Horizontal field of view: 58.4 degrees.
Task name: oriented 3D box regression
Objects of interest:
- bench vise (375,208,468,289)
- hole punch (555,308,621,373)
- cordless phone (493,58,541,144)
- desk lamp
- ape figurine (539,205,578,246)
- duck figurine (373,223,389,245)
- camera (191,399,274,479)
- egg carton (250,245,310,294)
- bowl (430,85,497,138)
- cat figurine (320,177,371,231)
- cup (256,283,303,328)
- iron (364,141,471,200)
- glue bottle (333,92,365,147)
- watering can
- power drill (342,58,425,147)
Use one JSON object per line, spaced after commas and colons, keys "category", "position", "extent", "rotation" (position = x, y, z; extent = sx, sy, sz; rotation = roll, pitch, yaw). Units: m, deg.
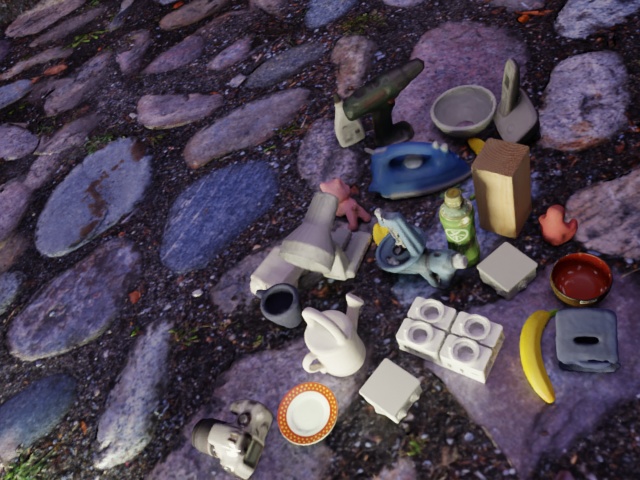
{"category": "bench vise", "position": [0.203, 0.004, 1.210], "extent": [0.207, 0.220, 0.121], "rotation": [-5, 53, 18]}
{"category": "hole punch", "position": [0.489, 0.183, 1.046], "extent": [0.108, 0.091, 0.101], "rotation": [-3, 54, 20]}
{"category": "cordless phone", "position": [0.472, -0.330, 1.381], "extent": [0.094, 0.185, 0.147], "rotation": [-19, 50, 7]}
{"category": "desk lamp", "position": [0.012, 0.005, 1.288], "extent": [0.117, 0.214, 0.203], "rotation": [11, 60, 28]}
{"category": "ape figurine", "position": [0.500, -0.039, 1.210], "extent": [0.077, 0.092, 0.076], "rotation": [32, 71, 36]}
{"category": "duck figurine", "position": [0.164, -0.019, 1.331], "extent": [0.104, 0.086, 0.077], "rotation": [32, 71, 36]}
{"category": "camera", "position": [-0.186, 0.385, 1.151], "extent": [0.136, 0.101, 0.143], "rotation": [7, 57, 26]}
{"category": "egg carton", "position": [-0.094, 0.081, 1.367], "extent": [0.107, 0.070, 0.150], "rotation": [23, 66, 34]}
{"category": "bowl", "position": [0.374, -0.320, 1.484], "extent": [0.167, 0.075, 0.167], "rotation": [-11, 52, 14]}
{"category": "cat figurine", "position": [0.058, -0.101, 1.414], "extent": [0.067, 0.118, 0.127], "rotation": [-37, 50, -8]}
{"category": "cup", "position": [-0.087, 0.154, 1.292], "extent": [0.117, 0.095, 0.092], "rotation": [18, 63, 31]}
{"category": "iron", "position": [0.236, -0.192, 1.397], "extent": [0.257, 0.142, 0.118], "rotation": [-7, 52, 16]}
{"category": "glue bottle", "position": [0.067, -0.331, 1.548], "extent": [0.078, 0.173, 0.037], "rotation": [-25, 49, 3]}
{"category": "watering can", "position": [0.024, 0.186, 1.159], "extent": [0.100, 0.194, 0.173], "rotation": [6, 57, 25]}
{"category": "power drill", "position": [0.180, -0.347, 1.493], "extent": [0.229, 0.209, 0.075], "rotation": [-24, 50, 3]}
